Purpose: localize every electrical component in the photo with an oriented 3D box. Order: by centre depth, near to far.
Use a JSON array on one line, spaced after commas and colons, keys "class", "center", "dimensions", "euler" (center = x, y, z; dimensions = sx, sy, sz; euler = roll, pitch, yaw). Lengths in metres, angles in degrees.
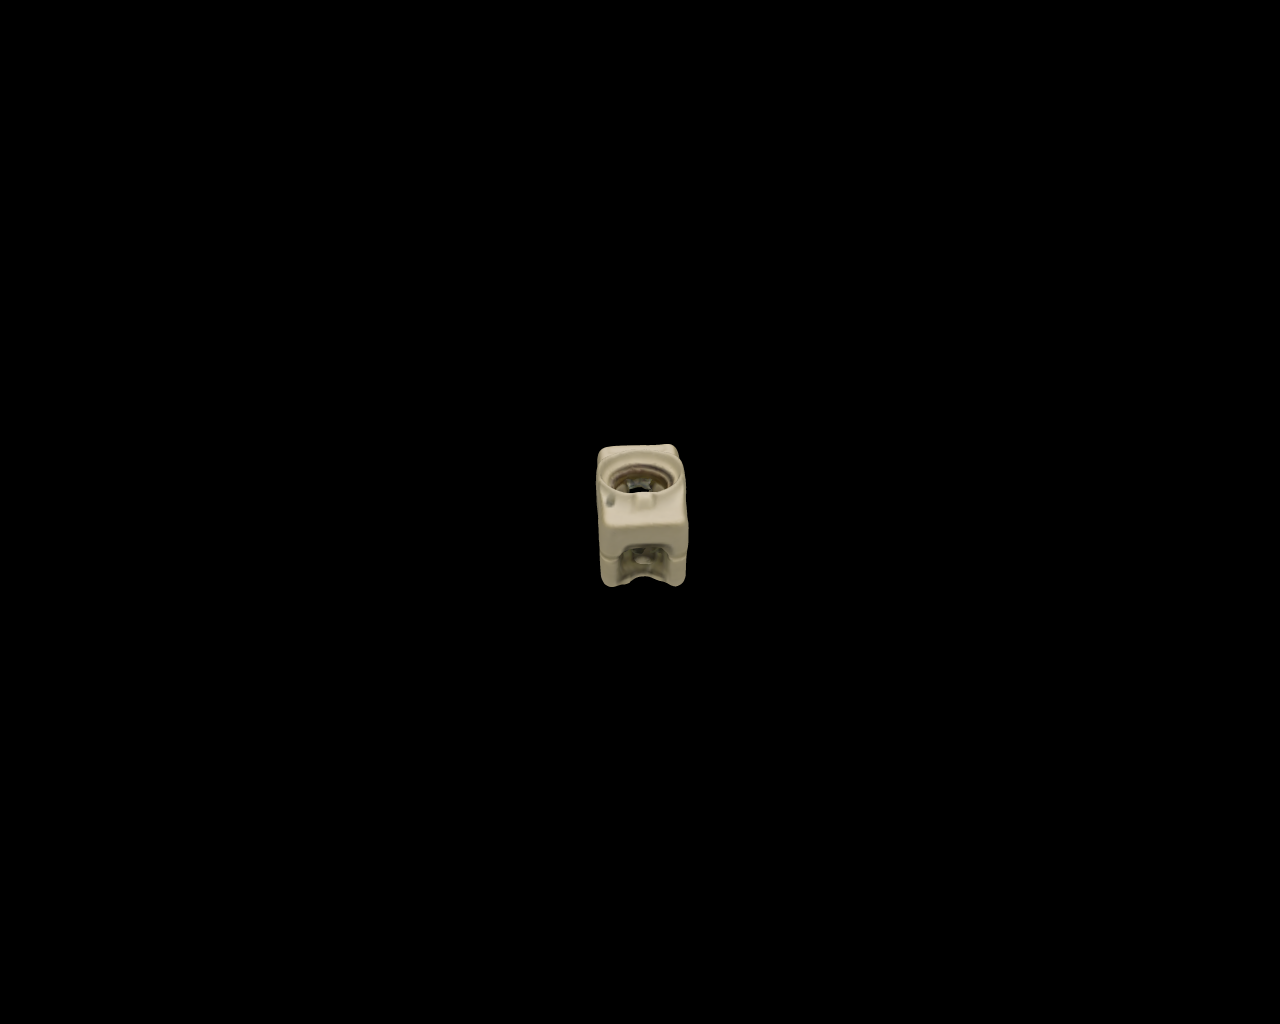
[{"class": "electrical component", "center": [0.001, -0.003, 0.650], "dimensions": [0.050, 0.055, 0.090], "euler": [-1, 35, -2]}]
